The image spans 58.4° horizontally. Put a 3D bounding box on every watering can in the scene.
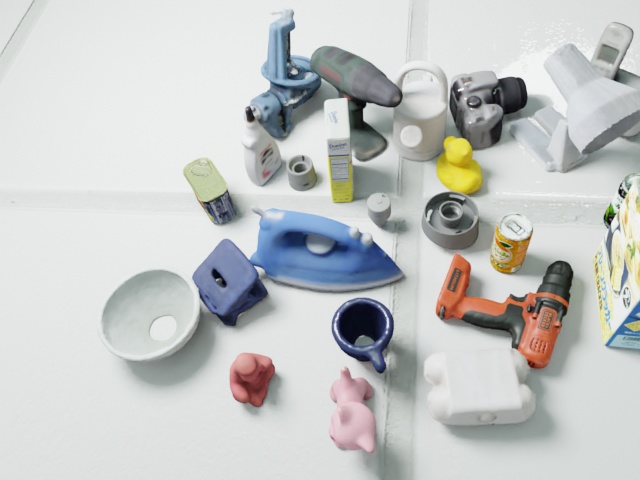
[{"bbox_3d":[0.182,-0.236,1.032,0.101,0.194,0.172,-9,57,2],"label":"watering can"}]

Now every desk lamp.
[{"bbox_3d":[0.430,-0.212,0.972,0.118,0.214,0.202,-26,58,-9],"label":"desk lamp"}]

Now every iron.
[{"bbox_3d":[0.009,0.003,0.935,0.257,0.142,0.119,9,59,13],"label":"iron"}]

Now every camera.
[{"bbox_3d":[0.325,-0.264,1.087,0.137,0.101,0.143,-11,57,1],"label":"camera"}]

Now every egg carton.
[{"bbox_3d":[0.226,0.210,0.816,0.150,0.069,0.107,-5,57,4],"label":"egg carton"}]

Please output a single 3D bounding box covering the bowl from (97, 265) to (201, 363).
[{"bbox_3d":[-0.266,0.129,0.931,0.167,0.075,0.167,-3,57,6],"label":"bowl"}]

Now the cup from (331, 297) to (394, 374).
[{"bbox_3d":[0.072,0.156,0.857,0.092,0.095,0.117,-21,57,-6],"label":"cup"}]

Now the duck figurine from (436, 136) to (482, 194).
[{"bbox_3d":[0.252,-0.140,1.027,0.077,0.086,0.104,-22,57,-6],"label":"duck figurine"}]

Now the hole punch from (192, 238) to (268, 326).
[{"bbox_3d":[-0.153,0.069,0.944,0.101,0.091,0.108,-36,60,-15],"label":"hole punch"}]

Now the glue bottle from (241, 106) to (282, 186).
[{"bbox_3d":[-0.115,-0.179,1.049,0.037,0.173,0.078,25,64,22],"label":"glue bottle"}]

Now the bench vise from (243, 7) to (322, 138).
[{"bbox_3d":[-0.069,-0.316,1.102,0.121,0.220,0.207,11,60,14],"label":"bench vise"}]

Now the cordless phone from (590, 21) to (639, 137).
[{"bbox_3d":[0.540,-0.286,1.021,0.147,0.185,0.094,33,67,25],"label":"cordless phone"}]

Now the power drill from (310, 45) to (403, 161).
[{"bbox_3d":[0.071,-0.249,1.047,0.076,0.209,0.229,-36,60,-15],"label":"power drill"}]

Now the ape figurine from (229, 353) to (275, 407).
[{"bbox_3d":[-0.106,0.198,0.855,0.078,0.092,0.076,-32,59,-12],"label":"ape figurine"}]

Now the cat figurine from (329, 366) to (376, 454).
[{"bbox_3d":[0.043,0.239,0.794,0.067,0.118,0.127,-8,57,3],"label":"cat figurine"}]
